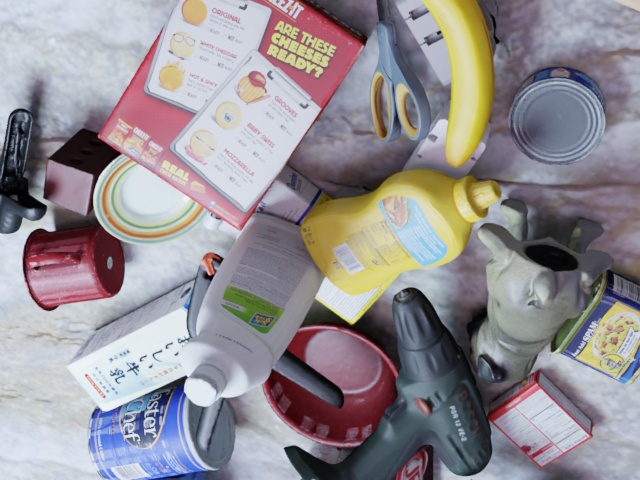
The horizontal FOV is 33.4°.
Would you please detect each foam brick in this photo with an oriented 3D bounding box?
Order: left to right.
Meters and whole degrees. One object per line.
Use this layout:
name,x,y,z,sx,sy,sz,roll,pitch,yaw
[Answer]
foam brick,-0.246,-0.072,1.111,0.053,0.078,0.051,20,124,5

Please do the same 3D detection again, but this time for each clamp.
clamp,-0.329,-0.065,1.137,0.172,0.039,0.120,-20,70,55
clamp,-0.090,0.117,1.111,0.164,0.036,0.210,-26,102,5

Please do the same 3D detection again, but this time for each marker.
marker,-0.091,-0.061,1.102,0.020,0.020,0.121,29,121,-1

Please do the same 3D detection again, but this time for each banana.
banana,0.114,-0.157,0.913,0.070,0.037,0.198,-12,115,23

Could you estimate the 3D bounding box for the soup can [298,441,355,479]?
soup can,0.015,0.259,1.204,0.068,0.102,0.068,7,121,12

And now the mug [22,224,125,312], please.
mug,-0.269,0.026,1.156,0.081,0.117,0.093,-8,78,15

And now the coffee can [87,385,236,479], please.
coffee can,-0.184,0.226,1.246,0.140,0.102,0.103,-14,114,24

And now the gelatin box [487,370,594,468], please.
gelatin box,0.236,0.193,1.142,0.089,0.030,0.073,43,120,-9

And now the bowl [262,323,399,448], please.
bowl,0.019,0.147,1.167,0.162,0.055,0.162,8,121,13

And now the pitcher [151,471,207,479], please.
pitcher,-0.155,0.390,1.311,0.145,0.149,0.243,-17,116,19

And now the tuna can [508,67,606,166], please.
tuna can,0.216,-0.113,0.971,0.086,0.033,0.086,8,121,13

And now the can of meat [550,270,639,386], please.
can of meat,0.288,0.085,1.048,0.084,0.057,0.102,26,124,-1

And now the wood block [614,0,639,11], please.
wood block,0.190,-0.271,0.855,0.206,0.090,0.090,24,123,3

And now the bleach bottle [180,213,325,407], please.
bleach bottle,-0.069,0.065,0.977,0.102,0.250,0.068,20,121,8

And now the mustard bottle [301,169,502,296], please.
mustard bottle,0.081,-0.015,0.986,0.192,0.058,0.096,-22,114,35

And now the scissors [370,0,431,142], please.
scissors,0.071,-0.176,0.962,0.096,0.016,0.202,40,140,48

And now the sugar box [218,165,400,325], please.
sugar box,-0.007,0.001,1.099,0.176,0.048,0.093,38,122,-2

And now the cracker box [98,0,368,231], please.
cracker box,-0.081,-0.142,0.998,0.164,0.072,0.214,34,107,-4

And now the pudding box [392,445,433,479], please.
pudding box,0.087,0.284,1.202,0.039,0.089,0.113,27,131,39
